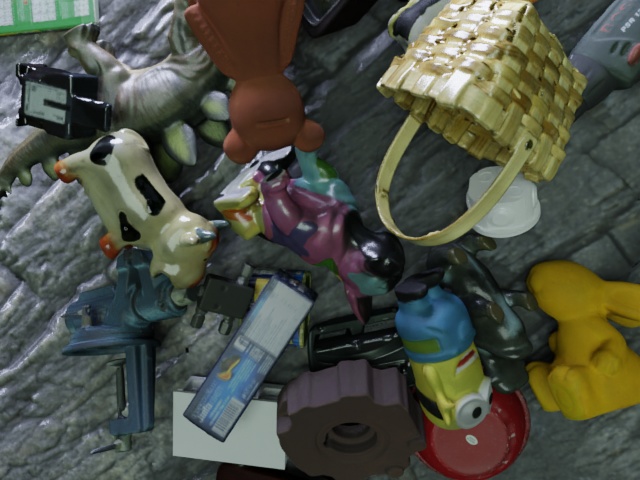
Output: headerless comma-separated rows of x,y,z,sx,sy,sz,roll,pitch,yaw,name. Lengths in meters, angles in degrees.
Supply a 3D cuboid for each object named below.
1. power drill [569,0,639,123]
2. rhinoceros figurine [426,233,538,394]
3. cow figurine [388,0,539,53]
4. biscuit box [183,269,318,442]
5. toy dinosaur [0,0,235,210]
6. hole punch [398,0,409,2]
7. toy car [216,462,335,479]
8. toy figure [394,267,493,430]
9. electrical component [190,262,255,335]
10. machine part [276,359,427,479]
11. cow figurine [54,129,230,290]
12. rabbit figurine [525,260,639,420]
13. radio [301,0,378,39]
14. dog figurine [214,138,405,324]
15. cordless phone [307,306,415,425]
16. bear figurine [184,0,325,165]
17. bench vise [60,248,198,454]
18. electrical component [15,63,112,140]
0.365,-0.170,0.555,0.208,0.086,0.232,36,96,39,power drill
0.185,0.085,0.626,0.112,0.073,0.190,-41,73,54,rhinoceros figurine
0.165,-0.262,0.610,0.167,0.068,0.098,-36,80,9,cow figurine
-0.081,0.135,0.635,0.059,0.063,0.202,33,97,0,biscuit box
-0.237,-0.162,0.665,0.472,0.105,0.198,-19,94,12,toy dinosaur
0.115,-0.350,0.597,0.116,0.092,0.142,-30,87,8,hole punch
-0.045,0.334,0.707,0.202,0.053,0.089,5,84,20,toy car
0.133,0.122,0.591,0.082,0.089,0.180,-25,99,-11,toy figure
-0.115,0.066,0.640,0.063,0.021,0.094,20,99,-25,electrical component
0.036,0.217,0.631,0.179,0.056,0.179,1,125,1,machine part
-0.190,-0.032,0.609,0.127,0.085,0.194,-27,98,14,cow figurine
0.305,0.099,0.608,0.162,0.121,0.173,-20,74,8,rabbit figurine
-0.015,-0.349,0.587,0.073,0.131,0.229,-30,88,-33,radio
-0.001,-0.002,0.645,0.192,0.108,0.219,-15,118,46,dog figurine
0.069,0.184,0.680,0.147,0.089,0.184,-13,106,9,cordless phone
-0.066,-0.187,0.567,0.120,0.132,0.195,-15,113,-4,bear figurine
-0.234,0.139,0.680,0.224,0.128,0.240,-11,75,18,bench vise
-0.278,-0.152,0.602,0.119,0.048,0.074,11,107,10,electrical component
